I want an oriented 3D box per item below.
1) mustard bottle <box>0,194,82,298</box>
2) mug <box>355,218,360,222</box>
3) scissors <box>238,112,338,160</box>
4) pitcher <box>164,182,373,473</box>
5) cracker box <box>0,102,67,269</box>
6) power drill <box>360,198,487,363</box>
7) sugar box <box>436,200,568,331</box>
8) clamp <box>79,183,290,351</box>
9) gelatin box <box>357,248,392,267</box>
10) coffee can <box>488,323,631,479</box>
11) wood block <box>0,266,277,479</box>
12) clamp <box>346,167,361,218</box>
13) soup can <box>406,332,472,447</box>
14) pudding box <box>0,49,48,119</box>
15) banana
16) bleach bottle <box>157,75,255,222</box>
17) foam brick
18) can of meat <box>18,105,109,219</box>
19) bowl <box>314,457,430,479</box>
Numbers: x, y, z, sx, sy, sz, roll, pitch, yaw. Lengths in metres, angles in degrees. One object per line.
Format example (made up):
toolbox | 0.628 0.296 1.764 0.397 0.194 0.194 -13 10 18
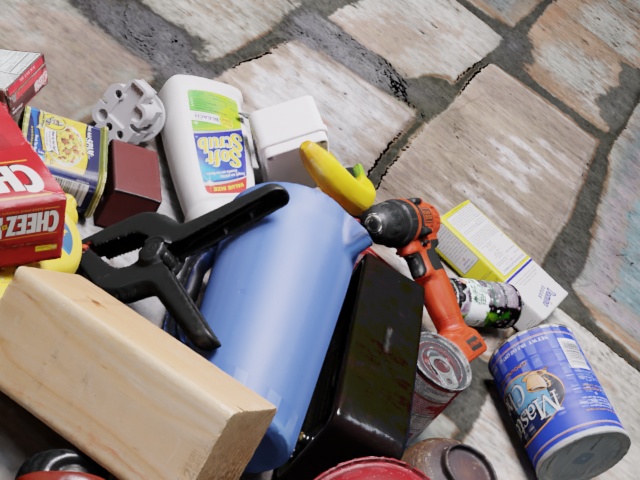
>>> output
mustard bottle | -0.261 0.012 0.922 0.096 0.058 0.191 28 34 -1
mug | -0.007 0.001 1.113 0.081 0.117 0.093 -85 157 -57
scissors | -0.029 -0.117 1.266 0.096 0.016 0.201 51 19 6
pitcher | -0.059 0.077 0.946 0.145 0.149 0.242 26 49 -11
cracker box | -0.326 -0.059 0.878 0.163 0.072 0.214 -11 42 -34
power drill | 0.108 0.045 1.117 0.184 0.057 0.187 -7 77 -67
sugar box | 0.218 0.033 1.324 0.176 0.048 0.093 47 36 9
clamp | -0.130 0.009 0.938 0.164 0.210 0.036 -60 138 -25
gelatin box | 0.062 0.053 1.178 0.089 0.030 0.073 42 34 7
coffee can | 0.252 0.175 1.134 0.102 0.103 0.140 11 41 -32
wood block | -0.149 0.111 0.805 0.206 0.090 0.090 31 4 20
clamp | 0.045 -0.025 1.242 0.120 0.039 0.171 26 35 15
soup can | 0.090 0.146 1.027 0.068 0.102 0.068 23 36 -18
pudding box | -0.334 -0.154 1.034 0.113 0.039 0.090 9 33 8
banana | 0.024 -0.061 1.156 0.070 0.037 0.197 55 11 14
bleach bottle | -0.110 -0.068 1.146 0.102 0.068 0.251 11 44 -33
foam brick | -0.193 -0.053 1.063 0.051 0.053 0.078 16 39 -27
can of meat | -0.255 -0.077 1.036 0.083 0.058 0.102 16 39 -23
bowl | 0.045 0.252 0.818 0.162 0.162 0.055 21 -4 -21
